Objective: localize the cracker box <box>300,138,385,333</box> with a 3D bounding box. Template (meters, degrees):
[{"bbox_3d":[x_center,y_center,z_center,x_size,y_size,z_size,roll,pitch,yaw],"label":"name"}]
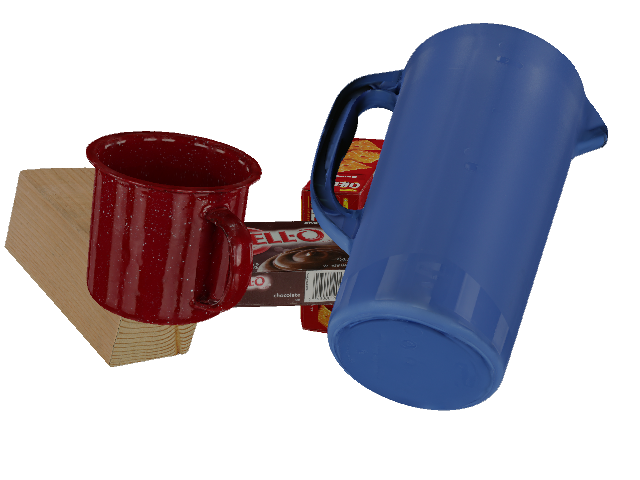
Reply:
[{"bbox_3d":[0.033,-0.011,1.206,0.072,0.164,0.213,5,21,13],"label":"cracker box"}]

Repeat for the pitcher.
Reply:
[{"bbox_3d":[0.078,-0.019,0.696,0.145,0.242,0.149,42,-40,-24],"label":"pitcher"}]

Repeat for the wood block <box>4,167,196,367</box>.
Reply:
[{"bbox_3d":[-0.205,0.018,1.007,0.090,0.091,0.206,-6,34,-44],"label":"wood block"}]

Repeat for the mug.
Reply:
[{"bbox_3d":[-0.075,-0.002,0.572,0.093,0.081,0.117,-11,30,-42],"label":"mug"}]

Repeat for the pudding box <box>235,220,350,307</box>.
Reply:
[{"bbox_3d":[-0.028,0.018,0.894,0.113,0.039,0.090,0,28,-10],"label":"pudding box"}]
